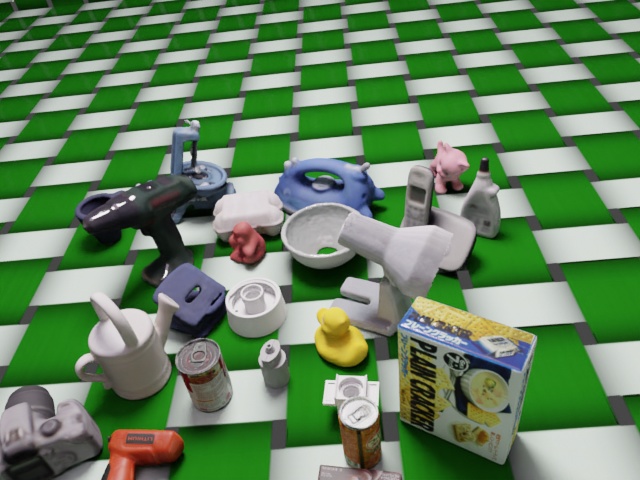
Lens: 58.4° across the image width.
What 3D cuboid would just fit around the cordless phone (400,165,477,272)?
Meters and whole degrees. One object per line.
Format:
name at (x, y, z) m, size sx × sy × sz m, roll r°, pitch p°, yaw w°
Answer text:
cordless phone at (0.216, -0.042, 1.058) m, size 0.147 × 0.185 × 0.094 m, roll 20°, pitch 48°, yaw 29°

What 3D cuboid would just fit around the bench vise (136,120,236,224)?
bench vise at (-0.296, -0.139, 1.224) m, size 0.208 × 0.220 × 0.121 m, roll -27°, pitch 44°, yaw -21°

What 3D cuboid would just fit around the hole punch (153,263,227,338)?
hole punch at (-0.227, 0.106, 1.026) m, size 0.100 × 0.091 × 0.109 m, roll 14°, pitch 45°, yaw 24°

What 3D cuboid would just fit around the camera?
camera at (-0.416, 0.273, 0.852) m, size 0.143 × 0.101 × 0.136 m, roll -21°, pitch 42°, yaw -15°

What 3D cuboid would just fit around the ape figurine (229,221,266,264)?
ape figurine at (-0.148, 0.002, 1.135) m, size 0.076 × 0.092 × 0.077 m, roll -15°, pitch 41°, yaw -9°

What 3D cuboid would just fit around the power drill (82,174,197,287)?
power drill at (-0.321, -0.016, 1.093) m, size 0.075 × 0.209 × 0.230 m, roll 22°, pitch 48°, yaw 30°

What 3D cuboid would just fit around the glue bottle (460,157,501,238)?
glue bottle at (0.312, -0.084, 1.102) m, size 0.078 × 0.173 × 0.037 m, roll 18°, pitch 47°, yaw 28°

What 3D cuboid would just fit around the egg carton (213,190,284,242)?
egg carton at (-0.151, -0.052, 1.216) m, size 0.150 × 0.069 × 0.107 m, roll -9°, pitch 40°, yaw -2°

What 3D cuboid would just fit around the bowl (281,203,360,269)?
bowl at (0.010, 0.004, 1.122) m, size 0.167 × 0.075 × 0.167 m, roll -4°, pitch 40°, yaw 4°

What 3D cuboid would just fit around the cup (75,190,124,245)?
cup at (-0.457, -0.047, 1.238) m, size 0.091 × 0.095 × 0.118 m, roll 22°, pitch 49°, yaw 31°

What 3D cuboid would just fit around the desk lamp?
desk lamp at (0.110, 0.055, 0.938) m, size 0.202 × 0.214 × 0.118 m, roll 12°, pitch 44°, yaw 22°

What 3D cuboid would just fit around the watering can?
watering can at (-0.304, 0.151, 0.906) m, size 0.100 × 0.194 × 0.173 m, roll 13°, pitch 44°, yaw 23°

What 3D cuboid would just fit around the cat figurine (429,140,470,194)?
cat figurine at (0.280, -0.169, 1.249) m, size 0.067 × 0.118 × 0.127 m, roll -10°, pitch 40°, yaw -3°

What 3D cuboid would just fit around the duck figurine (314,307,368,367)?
duck figurine at (0.032, 0.151, 0.937) m, size 0.078 × 0.086 × 0.104 m, roll -33°, pitch 47°, yaw -27°

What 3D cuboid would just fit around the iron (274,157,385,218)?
iron at (0.001, -0.119, 1.215) m, size 0.257 × 0.142 × 0.119 m, roll 11°, pitch 44°, yaw 21°
